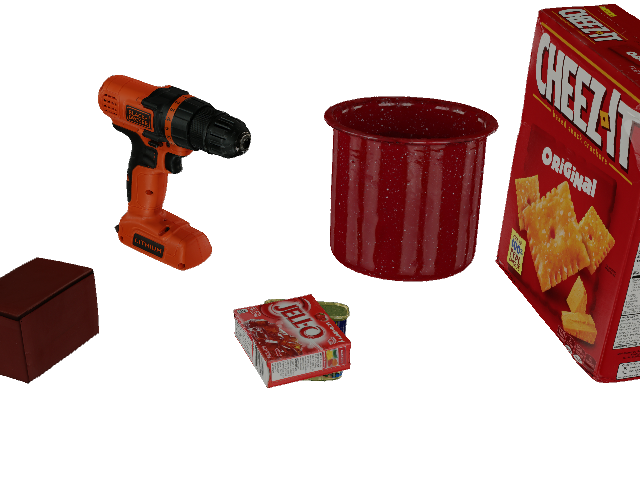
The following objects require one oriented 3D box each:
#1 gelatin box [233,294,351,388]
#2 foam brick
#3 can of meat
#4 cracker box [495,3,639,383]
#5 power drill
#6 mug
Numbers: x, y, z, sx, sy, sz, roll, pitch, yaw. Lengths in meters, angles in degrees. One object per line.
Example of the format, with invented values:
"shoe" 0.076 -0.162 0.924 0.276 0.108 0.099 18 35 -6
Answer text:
"gelatin box" -0.025 0.081 0.885 0.073 0.030 0.089 -10 29 -19
"foam brick" -0.199 0.053 0.738 0.053 0.051 0.078 11 28 27
"can of meat" -0.020 0.119 1.275 0.102 0.084 0.057 4 14 -3
"cracker box" 0.196 -0.034 0.741 0.072 0.214 0.164 -7 33 -16
"power drill" -0.150 -0.066 1.102 0.185 0.188 0.057 24 35 29
"mug" 0.050 -0.033 0.595 0.093 0.081 0.117 8 22 14
